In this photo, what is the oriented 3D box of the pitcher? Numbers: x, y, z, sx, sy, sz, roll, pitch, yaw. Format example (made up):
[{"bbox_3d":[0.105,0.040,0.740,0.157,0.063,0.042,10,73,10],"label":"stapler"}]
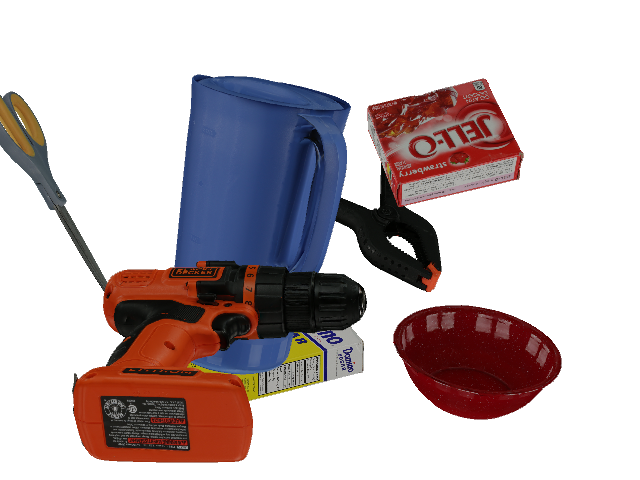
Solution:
[{"bbox_3d":[-0.054,-0.012,0.899,0.145,0.243,0.149,12,15,6],"label":"pitcher"}]

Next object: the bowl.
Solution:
[{"bbox_3d":[0.148,0.125,1.034,0.162,0.055,0.162,4,26,-2],"label":"bowl"}]

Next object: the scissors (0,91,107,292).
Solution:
[{"bbox_3d":[-0.236,-0.052,0.941,0.016,0.201,0.096,-27,24,9],"label":"scissors"}]

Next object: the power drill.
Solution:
[{"bbox_3d":[-0.066,0.070,0.685,0.184,0.057,0.187,-2,21,7],"label":"power drill"}]

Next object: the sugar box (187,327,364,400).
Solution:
[{"bbox_3d":[-0.055,0.111,1.061,0.176,0.048,0.093,-14,32,-20],"label":"sugar box"}]

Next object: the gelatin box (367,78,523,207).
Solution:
[{"bbox_3d":[0.084,-0.068,0.728,0.089,0.073,0.030,-14,-35,-5],"label":"gelatin box"}]

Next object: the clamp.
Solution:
[{"bbox_3d":[0.060,-0.021,1.224,0.164,0.210,0.036,-13,-38,-26],"label":"clamp"}]
